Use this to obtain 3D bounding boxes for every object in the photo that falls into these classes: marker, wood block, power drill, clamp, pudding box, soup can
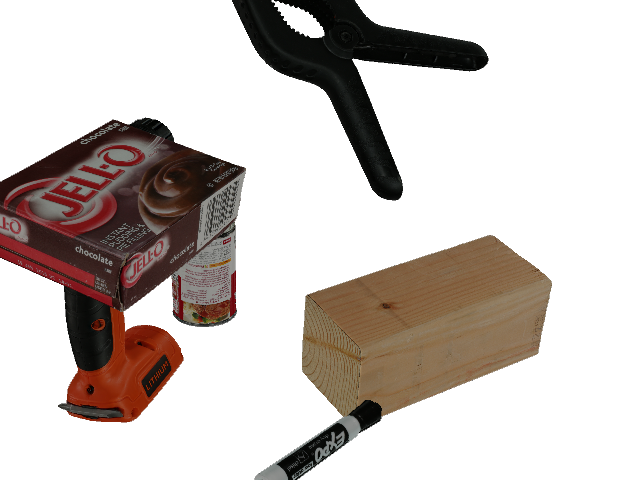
[{"bbox_3d":[0.002,0.145,0.758,0.020,0.020,0.120,0,20,46],"label":"marker"},{"bbox_3d":[0.095,0.076,0.958,0.205,0.090,0.091,-16,38,-27],"label":"wood block"},{"bbox_3d":[-0.146,0.019,0.763,0.057,0.188,0.184,3,25,21],"label":"power drill"},{"bbox_3d":[0.013,-0.135,0.800,0.210,0.164,0.036,30,-30,-7],"label":"clamp"},{"bbox_3d":[-0.106,-0.017,0.554,0.090,0.039,0.113,22,32,19],"label":"pudding box"},{"bbox_3d":[-0.122,0.030,1.114,0.068,0.102,0.068,1,23,-1],"label":"soup can"}]
